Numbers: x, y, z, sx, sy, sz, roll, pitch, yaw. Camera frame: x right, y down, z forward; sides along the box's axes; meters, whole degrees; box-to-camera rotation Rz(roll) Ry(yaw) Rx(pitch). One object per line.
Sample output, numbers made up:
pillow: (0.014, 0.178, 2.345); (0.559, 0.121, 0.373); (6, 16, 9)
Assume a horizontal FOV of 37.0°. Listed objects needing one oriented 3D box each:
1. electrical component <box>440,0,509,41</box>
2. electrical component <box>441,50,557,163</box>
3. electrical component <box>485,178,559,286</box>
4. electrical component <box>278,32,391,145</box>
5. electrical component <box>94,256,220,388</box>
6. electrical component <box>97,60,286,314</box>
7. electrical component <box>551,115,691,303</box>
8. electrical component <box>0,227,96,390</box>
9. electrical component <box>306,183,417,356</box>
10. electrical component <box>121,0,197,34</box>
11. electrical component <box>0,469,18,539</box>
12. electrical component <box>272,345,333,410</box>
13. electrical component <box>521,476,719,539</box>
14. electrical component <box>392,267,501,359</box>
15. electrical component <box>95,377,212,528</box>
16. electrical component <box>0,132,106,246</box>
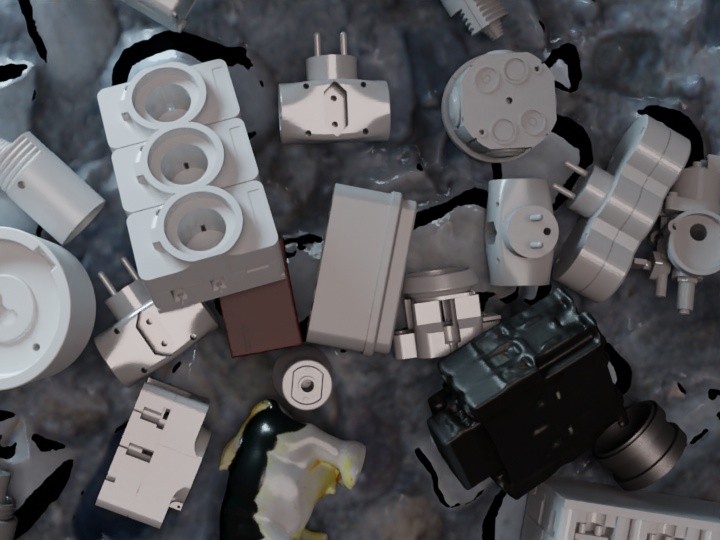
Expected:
electrical component: (0.079, -0.203, 0.778); (0.043, 0.043, 0.081); (-33, 94, -5)
electrical component: (0.102, -0.119, 0.778); (0.080, 0.051, 0.080); (0, 91, -6)
electrical component: (0.118, -0.027, 0.766); (0.043, 0.079, 0.077); (-1, 91, -6)
electrical component: (-0.020, -0.130, 0.768); (0.077, 0.043, 0.079); (-3, 91, -6)
electrical component: (-0.153, 0.029, 0.757); (0.077, 0.043, 0.079); (-34, 94, -5)
electrical component: (-0.114, -0.060, 0.720); (0.089, 0.061, 0.150); (-16, 65, -6)
electrical component: (0.176, -0.053, 0.786); (0.074, 0.052, 0.138); (29, 88, -6)
electrical component: (-0.234, 0.027, 0.735); (0.108, 0.060, 0.108); (-1, 87, 12)
electrical component: (0.000, 0.000, 0.755); (0.057, 0.078, 0.113); (11, 90, -3)
electrical component: (-0.130, -0.224, 0.746); (0.061, 0.062, 0.096); (30, 88, -6)
electrical component: (-0.259, 0.170, 0.748); (0.043, 0.043, 0.062); (15, 88, -6)
electrical component: (-0.039, 0.078, 0.758); (0.044, 0.065, 0.044); (0, 91, -6)
electrical component: (0.201, 0.196, 0.773); (0.150, 0.089, 0.061); (10, 90, -6)
electrical component: (0.059, 0.029, 0.773); (0.078, 0.058, 0.057); (-8, 94, -6)
electrical component: (-0.140, 0.129, 0.756); (0.056, 0.050, 0.089); (22, 88, -6)
electrical component: (-0.222, -0.060, 0.748); (0.081, 0.043, 0.043); (43, 86, -5)
